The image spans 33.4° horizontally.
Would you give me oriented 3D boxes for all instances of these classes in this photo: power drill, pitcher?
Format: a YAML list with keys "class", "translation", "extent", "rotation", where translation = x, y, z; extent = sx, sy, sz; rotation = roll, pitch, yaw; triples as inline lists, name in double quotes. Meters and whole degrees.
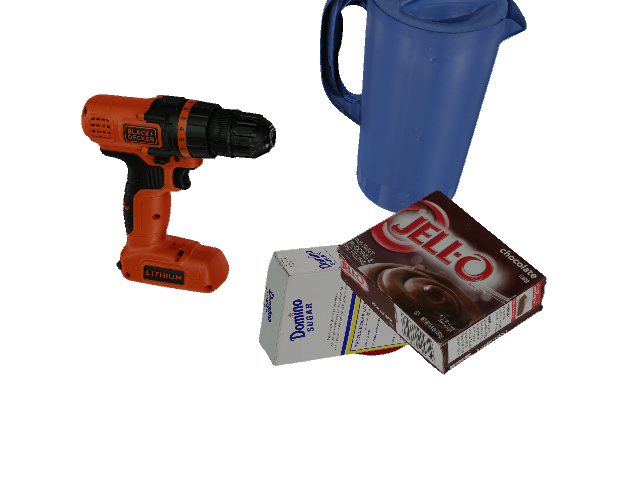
- class: "power drill"
  translation: [-0.128, -0.045, 1.001]
  extent: [0.184, 0.188, 0.057]
  rotation: [9, 30, 16]
- class: "pitcher"
  translation: [0.089, -0.147, 1.051]
  extent: [0.144, 0.243, 0.149]
  rotation: [-24, 52, -27]

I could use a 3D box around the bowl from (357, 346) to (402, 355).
- class: "bowl"
  translation: [0.055, 0.080, 1.189]
  extent: [0.162, 0.055, 0.162]
  rotation: [0, 28, 0]

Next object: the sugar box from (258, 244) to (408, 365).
- class: "sugar box"
  translation: [0.039, 0.048, 0.910]
  extent: [0.176, 0.093, 0.048]
  rotation: [-4, 31, -23]

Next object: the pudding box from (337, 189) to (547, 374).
- class: "pudding box"
  translation: [0.079, 0.025, 0.714]
  extent: [0.090, 0.039, 0.114]
  rotation: [-31, 52, -20]
